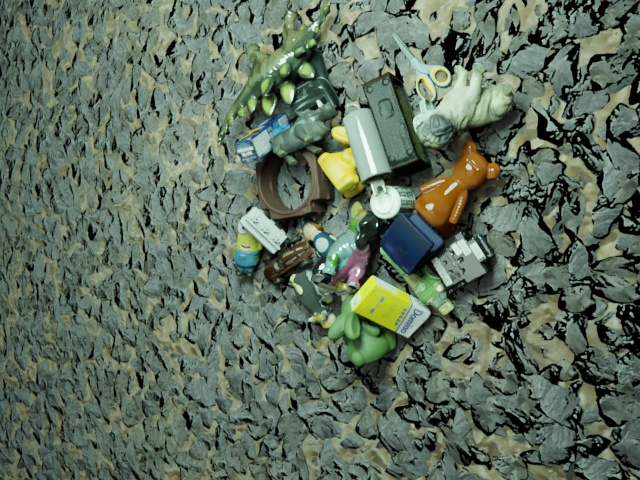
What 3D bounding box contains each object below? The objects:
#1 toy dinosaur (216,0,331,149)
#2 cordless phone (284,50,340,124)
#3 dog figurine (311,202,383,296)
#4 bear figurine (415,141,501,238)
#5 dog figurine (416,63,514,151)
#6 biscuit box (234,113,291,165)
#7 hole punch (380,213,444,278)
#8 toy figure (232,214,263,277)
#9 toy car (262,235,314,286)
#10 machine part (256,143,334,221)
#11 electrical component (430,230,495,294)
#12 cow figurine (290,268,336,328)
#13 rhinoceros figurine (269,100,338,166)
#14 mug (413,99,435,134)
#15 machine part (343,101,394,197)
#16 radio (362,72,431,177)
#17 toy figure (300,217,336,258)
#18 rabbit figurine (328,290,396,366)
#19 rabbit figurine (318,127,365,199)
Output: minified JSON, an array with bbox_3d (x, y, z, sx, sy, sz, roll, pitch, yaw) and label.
[{"bbox_3d":[-0.130,-0.432,1.407,0.471,0.105,0.199,-41,48,26],"label":"toy dinosaur"},{"bbox_3d":[-0.035,-0.402,1.422,0.147,0.088,0.184,-22,71,32],"label":"cordless phone"},{"bbox_3d":[0.076,0.018,1.336,0.108,0.191,0.219,30,68,-10],"label":"dog figurine"},{"bbox_3d":[0.308,-0.115,1.219,0.196,0.132,0.120,-47,71,6],"label":"bear figurine"},{"bbox_3d":[0.314,-0.255,1.152,0.172,0.121,0.190,29,93,-10],"label":"dog figurine"},{"bbox_3d":[-0.145,-0.270,1.416,0.063,0.203,0.059,-8,117,31],"label":"biscuit box"},{"bbox_3d":[0.202,0.008,1.220,0.142,0.092,0.115,47,108,18],"label":"hole punch"},{"bbox_3d":[-0.206,0.013,1.544,0.089,0.082,0.180,-128,43,-64],"label":"toy figure"},{"bbox_3d":[-0.093,0.059,1.476,0.202,0.053,0.089,-33,74,45],"label":"toy car"},{"bbox_3d":[-0.071,-0.158,1.443,0.202,0.087,0.201,-8,88,33],"label":"machine part"},{"bbox_3d":[0.329,0.045,1.235,0.134,0.058,0.115,-35,78,28],"label":"electrical component"},{"bbox_3d":[-0.016,0.160,1.431,0.068,0.098,0.167,-35,76,22],"label":"cow figurine"},{"bbox_3d":[-0.038,-0.270,1.345,0.190,0.073,0.112,-31,58,19],"label":"rhinoceros figurine"},{"bbox_3d":[0.254,-0.271,1.227,0.081,0.107,0.109,-12,89,30],"label":"mug"},{"bbox_3d":[0.112,-0.215,1.250,0.079,0.079,0.243,-24,72,30],"label":"machine part"},{"bbox_3d":[0.180,-0.268,1.253,0.073,0.131,0.229,-22,82,23],"label":"radio"},{"bbox_3d":[-0.001,-0.005,1.435,0.064,0.057,0.155,-38,68,-13],"label":"toy figure"},{"bbox_3d":[0.089,0.216,1.335,0.121,0.159,0.170,-15,92,41],"label":"rabbit figurine"},{"bbox_3d":[0.091,-0.208,1.346,0.173,0.121,0.162,-36,65,14],"label":"rabbit figurine"}]
